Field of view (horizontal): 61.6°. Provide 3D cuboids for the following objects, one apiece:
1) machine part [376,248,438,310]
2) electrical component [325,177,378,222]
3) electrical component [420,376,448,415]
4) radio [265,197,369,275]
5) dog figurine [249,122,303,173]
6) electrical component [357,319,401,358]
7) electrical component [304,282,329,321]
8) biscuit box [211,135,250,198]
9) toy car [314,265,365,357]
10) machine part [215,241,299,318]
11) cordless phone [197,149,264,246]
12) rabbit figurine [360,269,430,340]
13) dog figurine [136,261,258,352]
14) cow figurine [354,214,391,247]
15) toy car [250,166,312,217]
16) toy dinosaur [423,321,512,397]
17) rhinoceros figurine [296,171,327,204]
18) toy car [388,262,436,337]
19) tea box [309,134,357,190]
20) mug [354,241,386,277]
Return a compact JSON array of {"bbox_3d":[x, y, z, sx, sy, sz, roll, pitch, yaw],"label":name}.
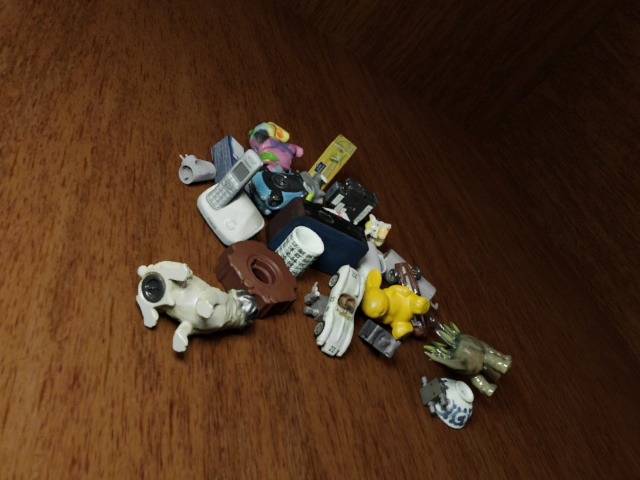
[{"bbox_3d":[0.233,0.107,1.477,0.243,0.079,0.079,43,28,-2],"label":"machine part"},{"bbox_3d":[0.083,-0.111,1.544,0.134,0.115,0.058,29,29,-27],"label":"electrical component"},{"bbox_3d":[0.255,0.339,1.202,0.021,0.063,0.094,28,31,-26],"label":"electrical component"},{"bbox_3d":[-0.003,-0.004,1.274,0.229,0.131,0.073,24,35,-31],"label":"radio"},{"bbox_3d":[-0.144,-0.212,1.410,0.191,0.108,0.219,44,31,1],"label":"dog figurine"},{"bbox_3d":[0.127,0.217,1.215,0.075,0.048,0.119,39,-7,-13],"label":"electrical component"},{"bbox_3d":[0.010,0.141,1.184,0.102,0.045,0.078,26,31,-28],"label":"electrical component"},{"bbox_3d":[-0.215,-0.165,1.286,0.059,0.063,0.203,43,22,-40],"label":"biscuit box"},{"bbox_3d":[0.045,0.149,1.144,0.073,0.056,0.202,35,56,-26],"label":"toy car"},{"bbox_3d":[-0.125,0.076,1.093,0.179,0.056,0.179,32,29,-20],"label":"machine part"},{"bbox_3d":[-0.159,-0.087,1.136,0.147,0.184,0.088,52,25,17],"label":"cordless phone"},{"bbox_3d":[0.156,0.144,1.282,0.173,0.122,0.162,8,37,-49],"label":"rabbit figurine"},{"bbox_3d":[-0.208,0.098,0.936,0.172,0.121,0.190,53,16,11],"label":"dog figurine"},{"bbox_3d":[0.141,-0.031,1.491,0.098,0.068,0.167,29,-10,-1],"label":"cow figurine"},{"bbox_3d":[-0.106,-0.108,1.303,0.161,0.103,0.109,-2,54,-39],"label":"toy car"},{"bbox_3d":[0.355,0.286,1.310,0.199,0.105,0.471,30,4,21],"label":"toy dinosaur"},{"bbox_3d":[-0.037,-0.129,1.441,0.112,0.073,0.190,33,37,-8],"label":"rhinoceros figurine"},{"bbox_3d":[0.239,0.150,1.385,0.089,0.053,0.202,-4,70,-24],"label":"toy car"},{"bbox_3d":[0.023,-0.213,1.550,0.068,0.169,0.098,40,30,-5],"label":"tea box"},{"bbox_3d":[0.125,0.070,1.395,0.109,0.081,0.107,12,51,-36],"label":"mug"}]
